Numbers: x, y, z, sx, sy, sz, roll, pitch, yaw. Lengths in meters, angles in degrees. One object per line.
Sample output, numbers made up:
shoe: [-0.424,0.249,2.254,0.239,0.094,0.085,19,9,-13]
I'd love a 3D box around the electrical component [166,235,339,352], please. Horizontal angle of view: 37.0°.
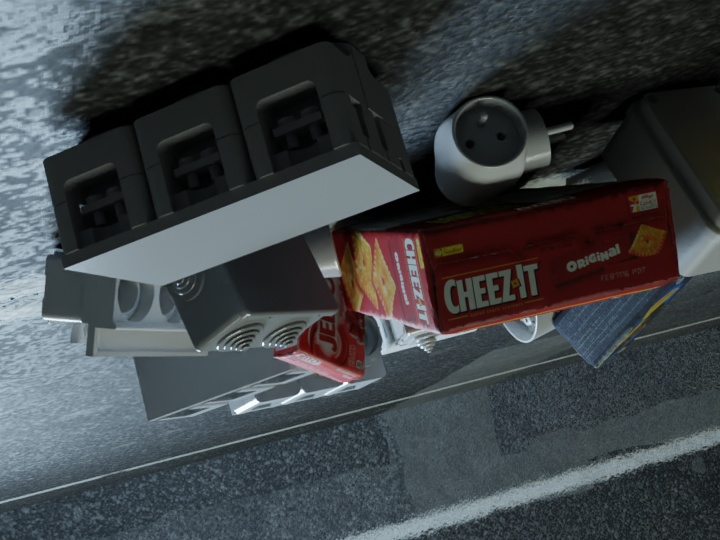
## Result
electrical component: [-0.072,0.000,0.642,0.048,0.099,0.100,-38,159,28]

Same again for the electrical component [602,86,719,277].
electrical component: [0.222,-0.060,0.698,0.078,0.113,0.057,-10,149,-26]

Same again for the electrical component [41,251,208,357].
electrical component: [-0.143,0.015,0.695,0.063,0.078,0.121,3,177,26]

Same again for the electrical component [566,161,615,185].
electrical component: [0.196,-0.064,0.829,0.081,0.043,0.043,-23,167,31]

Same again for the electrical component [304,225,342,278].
electrical component: [-0.045,-0.010,0.759,0.055,0.045,0.045,-15,168,0]

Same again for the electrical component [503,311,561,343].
electrical component: [0.161,0.018,1.046,0.064,0.099,0.099,-17,170,-29]

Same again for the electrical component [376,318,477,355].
electrical component: [0.078,0.026,1.057,0.105,0.060,0.186,-14,168,-12]

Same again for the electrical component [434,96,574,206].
electrical component: [0.088,-0.074,0.641,0.079,0.043,0.077,-15,168,-7]

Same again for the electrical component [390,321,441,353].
electrical component: [0.054,0.022,0.912,0.061,0.096,0.061,-15,168,-11]

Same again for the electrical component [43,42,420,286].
electrical component: [-0.061,-0.049,0.512,0.150,0.061,0.089,-19,168,17]

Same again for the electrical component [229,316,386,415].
electrical component: [-0.057,0.079,1.046,0.150,0.089,0.062,-8,165,-35]

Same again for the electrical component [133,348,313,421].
electrical component: [-0.111,0.061,0.895,0.150,0.089,0.062,-22,167,27]
